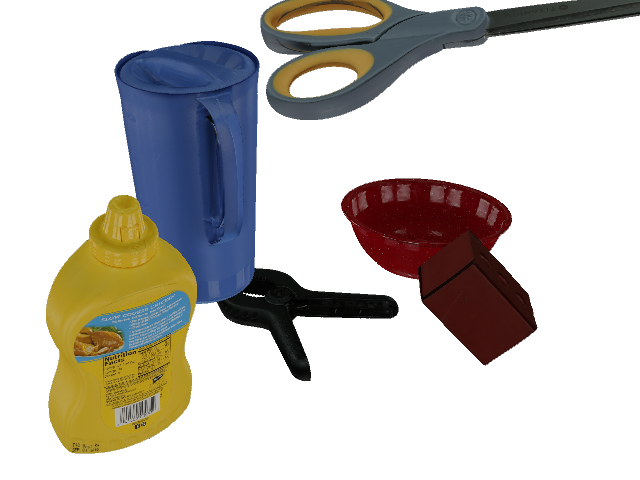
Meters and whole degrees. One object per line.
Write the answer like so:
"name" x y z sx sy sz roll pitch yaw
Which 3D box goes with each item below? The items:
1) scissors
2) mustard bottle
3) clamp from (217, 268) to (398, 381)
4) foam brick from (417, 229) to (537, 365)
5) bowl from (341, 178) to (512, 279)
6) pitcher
"scissors" 0.059 -0.090 0.513 0.202 0.096 0.016 7 -38 21
"mustard bottle" -0.126 0.051 0.681 0.096 0.192 0.058 -17 47 -28
"clamp" -0.044 0.077 1.141 0.210 0.036 0.164 18 32 26
"foam brick" 0.117 0.043 0.800 0.051 0.078 0.053 -38 20 19
"bowl" 0.099 -0.006 1.019 0.162 0.055 0.162 2 24 -1
"pitcher" -0.117 -0.058 1.032 0.145 0.243 0.149 8 32 15
